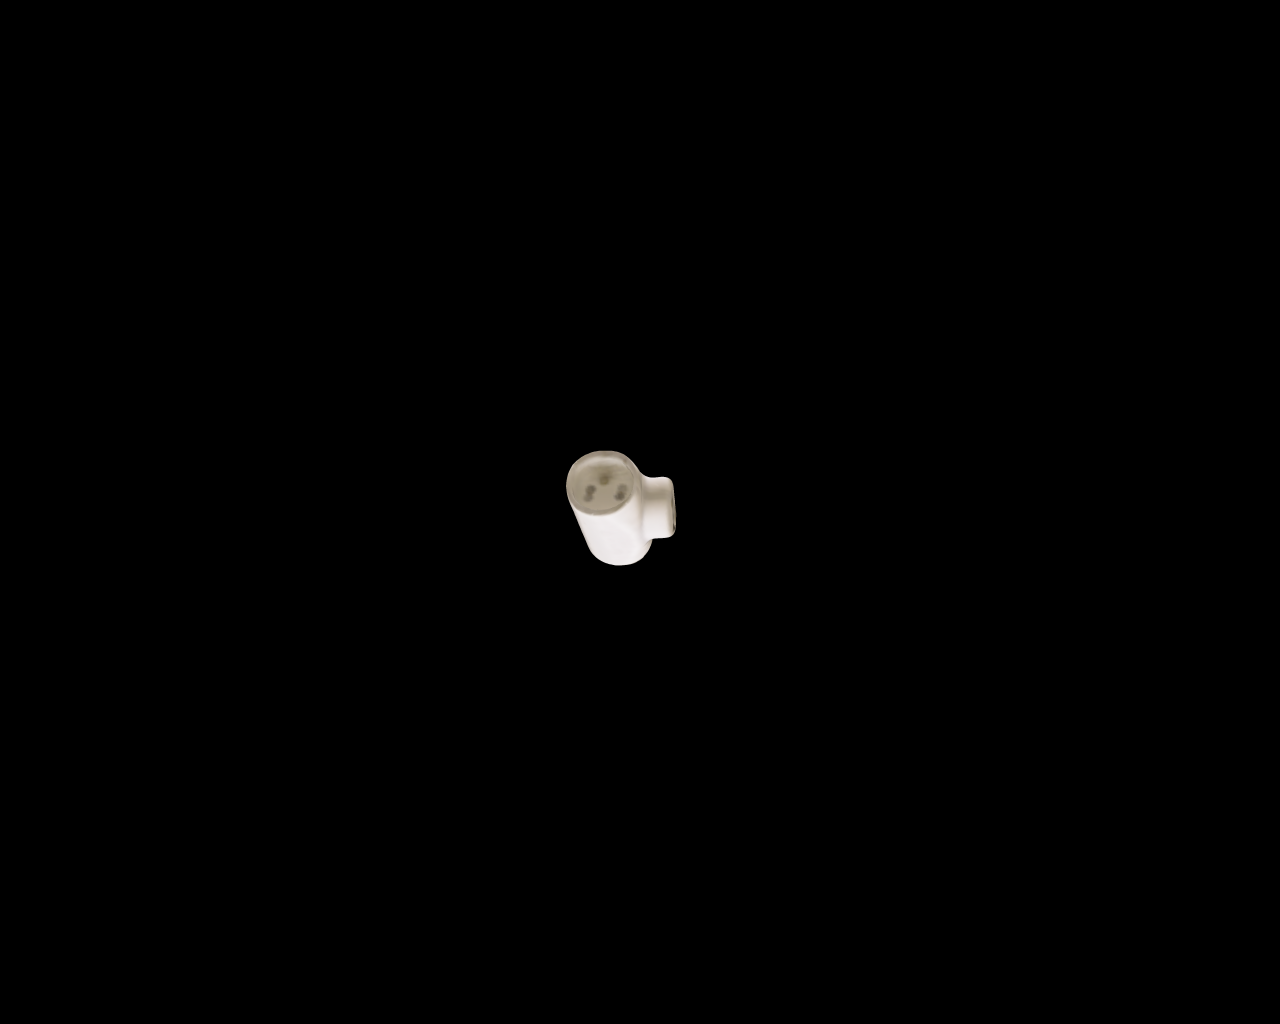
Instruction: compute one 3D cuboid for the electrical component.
[{"bbox_3d":[0.001,-0.003,0.650,0.079,0.044,0.077,-3,-26,7],"label":"electrical component"}]
